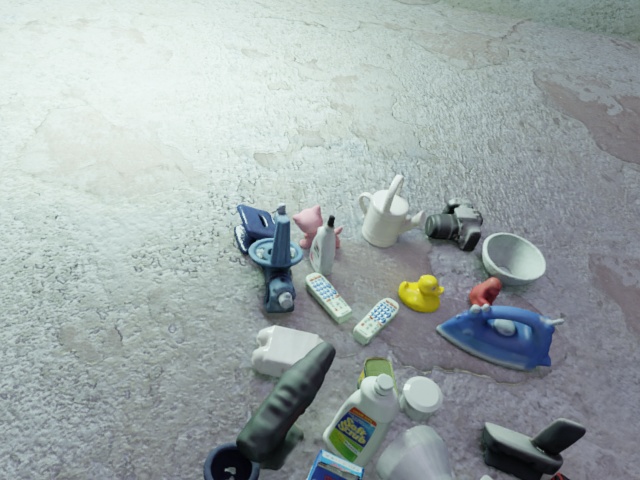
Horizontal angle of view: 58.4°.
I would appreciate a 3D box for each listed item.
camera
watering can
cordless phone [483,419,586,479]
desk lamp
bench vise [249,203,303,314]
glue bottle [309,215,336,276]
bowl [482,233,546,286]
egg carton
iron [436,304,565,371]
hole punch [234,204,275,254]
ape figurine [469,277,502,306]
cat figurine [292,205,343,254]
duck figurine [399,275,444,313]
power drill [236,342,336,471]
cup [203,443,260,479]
[{"bbox_3d":[0.356,-0.053,1.542,0.137,0.101,0.143,3,45,-12],"label":"camera"},{"bbox_3d":[0.183,-0.080,1.455,0.173,0.194,0.101,12,44,-3],"label":"watering can"},{"bbox_3d":[0.398,0.367,1.075,0.147,0.185,0.094,18,44,3],"label":"cordless phone"},{"bbox_3d":[0.173,0.437,0.925,0.118,0.213,0.202,-13,50,-25],"label":"desk lamp"},{"bbox_3d":[-0.076,0.041,1.247,0.122,0.220,0.207,-17,52,-28],"label":"bench vise"},{"bbox_3d":[0.012,0.005,1.340,0.037,0.173,0.078,-10,49,-23],"label":"glue bottle"},{"bbox_3d":[0.490,0.063,1.481,0.167,0.075,0.167,8,45,-7],"label":"bowl"},{"bbox_3d":[-0.061,0.236,1.165,0.150,0.069,0.107,12,44,-3],"label":"egg carton"},{"bbox_3d":[0.405,0.194,1.280,0.258,0.141,0.118,14,44,-1],"label":"iron"},{"bbox_3d":[-0.151,-0.033,1.393,0.101,0.091,0.108,-8,49,-22],"label":"hole punch"},{"bbox_3d":[0.407,0.128,1.382,0.078,0.092,0.076,-25,57,-33],"label":"ape figurine"},{"bbox_3d":[-0.005,-0.031,1.411,0.127,0.118,0.067,19,44,4],"label":"cat figurine"},{"bbox_3d":[0.243,0.117,1.354,0.104,0.086,0.077,21,44,6],"label":"duck figurine"},{"bbox_3d":[-0.060,0.304,0.999,0.075,0.208,0.230,31,46,16],"label":"power drill"},{"bbox_3d":[-0.142,0.395,0.967,0.091,0.095,0.118,36,48,21],"label":"cup"}]
